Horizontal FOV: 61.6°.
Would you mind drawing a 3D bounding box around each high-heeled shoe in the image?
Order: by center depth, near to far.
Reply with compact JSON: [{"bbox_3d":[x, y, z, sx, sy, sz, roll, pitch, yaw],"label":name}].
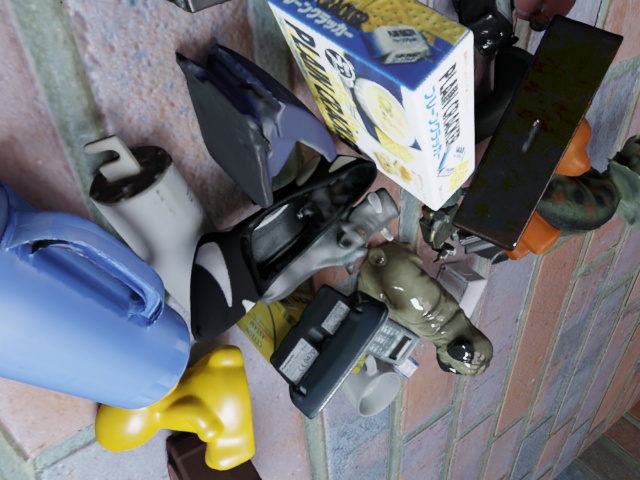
[{"bbox_3d":[-0.023,-0.001,0.502,0.145,0.249,0.086,-10,125,18],"label":"high-heeled shoe"}]

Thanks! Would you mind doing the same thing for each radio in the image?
[{"bbox_3d":[0.226,-0.106,0.582,0.229,0.073,0.131,-65,166,10],"label":"radio"}]

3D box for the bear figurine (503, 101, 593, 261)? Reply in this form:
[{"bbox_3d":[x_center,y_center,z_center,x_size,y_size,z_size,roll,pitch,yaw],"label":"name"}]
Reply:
[{"bbox_3d":[0.300,-0.083,0.712,0.196,0.132,0.120,-39,174,-7],"label":"bear figurine"}]

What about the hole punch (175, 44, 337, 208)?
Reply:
[{"bbox_3d":[-0.051,-0.109,0.475,0.092,0.142,0.115,-33,150,-15],"label":"hole punch"}]

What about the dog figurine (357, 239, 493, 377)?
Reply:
[{"bbox_3d":[0.152,0.097,0.755,0.121,0.191,0.172,-53,137,4],"label":"dog figurine"}]

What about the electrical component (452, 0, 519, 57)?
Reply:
[{"bbox_3d":[0.183,-0.278,0.604,0.075,0.048,0.119,7,75,-47],"label":"electrical component"}]

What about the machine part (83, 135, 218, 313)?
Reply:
[{"bbox_3d":[-0.138,-0.003,0.514,0.079,0.079,0.242,-37,137,-14],"label":"machine part"}]

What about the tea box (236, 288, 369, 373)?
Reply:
[{"bbox_3d":[-0.013,0.114,0.695,0.169,0.098,0.068,21,104,-45],"label":"tea box"}]

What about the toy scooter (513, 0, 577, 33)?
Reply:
[{"bbox_3d":[0.251,-0.293,0.586,0.184,0.075,0.135,-46,148,-70],"label":"toy scooter"}]

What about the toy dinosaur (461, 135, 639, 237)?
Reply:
[{"bbox_3d":[0.388,-0.064,0.840,0.405,0.192,0.131,-20,129,-31],"label":"toy dinosaur"}]

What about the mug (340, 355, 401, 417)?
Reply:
[{"bbox_3d":[0.054,0.192,0.804,0.081,0.107,0.109,-33,132,-20],"label":"mug"}]

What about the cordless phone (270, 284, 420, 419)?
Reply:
[{"bbox_3d":[0.044,0.140,0.631,0.146,0.089,0.184,-55,142,0],"label":"cordless phone"}]

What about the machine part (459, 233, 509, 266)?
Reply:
[{"bbox_3d":[0.289,0.007,0.906,0.084,0.039,0.138,-26,152,23],"label":"machine part"}]

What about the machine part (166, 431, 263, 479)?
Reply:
[{"bbox_3d":[-0.125,0.353,0.696,0.087,0.201,0.201,-18,130,-28],"label":"machine part"}]

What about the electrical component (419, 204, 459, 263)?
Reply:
[{"bbox_3d":[0.185,-0.015,0.810,0.078,0.045,0.102,-33,136,-15],"label":"electrical component"}]

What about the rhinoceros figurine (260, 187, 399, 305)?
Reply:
[{"bbox_3d":[-0.001,-0.002,0.610,0.190,0.112,0.073,-32,134,-8],"label":"rhinoceros figurine"}]

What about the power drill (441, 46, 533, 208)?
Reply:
[{"bbox_3d":[0.183,-0.158,0.676,0.207,0.086,0.231,-40,140,-16],"label":"power drill"}]

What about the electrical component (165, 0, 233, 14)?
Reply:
[{"bbox_3d":[-0.086,-0.239,0.399,0.134,0.058,0.114,-30,134,-21],"label":"electrical component"}]

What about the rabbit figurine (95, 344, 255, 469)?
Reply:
[{"bbox_3d":[-0.168,0.188,0.609,0.173,0.122,0.162,-10,125,-13],"label":"rabbit figurine"}]
